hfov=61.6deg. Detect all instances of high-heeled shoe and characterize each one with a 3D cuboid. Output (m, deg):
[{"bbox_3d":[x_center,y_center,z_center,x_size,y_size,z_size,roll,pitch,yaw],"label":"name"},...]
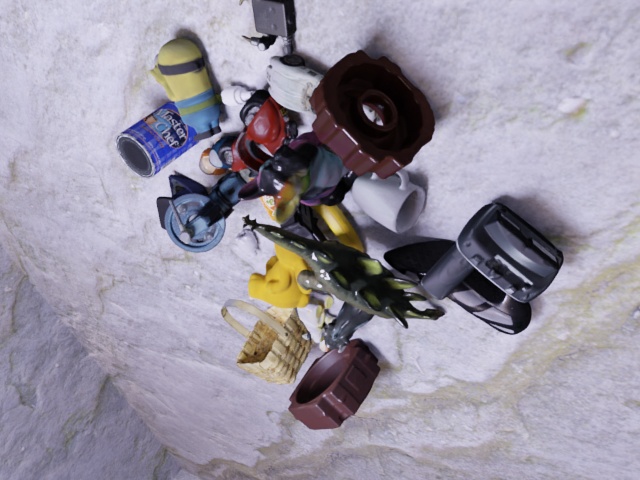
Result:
[{"bbox_3d":[0.232,0.085,0.918,0.249,0.086,0.145,13,138,31],"label":"high-heeled shoe"}]

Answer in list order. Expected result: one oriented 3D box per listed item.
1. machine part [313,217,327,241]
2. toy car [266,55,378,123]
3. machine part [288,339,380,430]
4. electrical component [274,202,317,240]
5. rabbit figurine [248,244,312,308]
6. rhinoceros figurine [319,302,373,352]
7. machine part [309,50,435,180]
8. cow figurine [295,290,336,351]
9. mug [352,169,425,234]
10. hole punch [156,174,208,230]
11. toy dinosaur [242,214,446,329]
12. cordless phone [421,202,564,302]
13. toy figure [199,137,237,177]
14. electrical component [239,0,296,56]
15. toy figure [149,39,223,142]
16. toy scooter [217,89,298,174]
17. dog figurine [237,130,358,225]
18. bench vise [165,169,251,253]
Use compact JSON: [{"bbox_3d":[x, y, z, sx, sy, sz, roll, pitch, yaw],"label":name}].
[{"bbox_3d":[-0.002,-0.003,1.050,0.139,0.039,0.084,53,165,1],"label":"machine part"},{"bbox_3d":[-0.001,-0.223,0.834,0.202,0.056,0.073,28,142,16],"label":"toy car"},{"bbox_3d":[0.034,0.338,1.251,0.087,0.201,0.201,47,143,-11],"label":"machine part"},{"bbox_3d":[-0.047,-0.053,0.983,0.048,0.119,0.074,-20,144,18],"label":"electrical component"},{"bbox_3d":[-0.066,0.061,1.139,0.163,0.122,0.173,28,123,29],"label":"rabbit figurine"},{"bbox_3d":[0.067,0.168,1.127,0.073,0.112,0.190,37,136,2],"label":"rhinoceros figurine"},{"bbox_3d":[0.070,-0.169,0.733,0.179,0.179,0.056,46,146,-6],"label":"machine part"},{"bbox_3d":[-0.015,0.188,1.256,0.098,0.068,0.167,21,136,34],"label":"cow figurine"},{"bbox_3d":[0.104,-0.076,0.871,0.107,0.081,0.109,29,146,32],"label":"mug"},{"bbox_3d":[-0.308,-0.083,1.247,0.116,0.092,0.142,7,136,-2],"label":"hole punch"},{"bbox_3d":[0.052,0.059,0.912,0.471,0.105,0.199,24,174,-26],"label":"toy dinosaur"},{"bbox_3d":[0.251,0.050,0.807,0.146,0.089,0.184,40,120,3],"label":"cordless phone"},{"bbox_3d":[-0.205,-0.165,1.081,0.154,0.058,0.064,-17,76,51],"label":"toy figure"},{"bbox_3d":[-0.079,-0.330,0.804,0.078,0.045,0.102,27,141,21],"label":"electrical component"},{"bbox_3d":[-0.229,-0.271,0.973,0.089,0.082,0.180,-12,113,26],"label":"toy figure"},{"bbox_3d":[-0.094,-0.167,0.950,0.135,0.075,0.184,38,132,-4],"label":"toy scooter"},{"bbox_3d":[-0.033,-0.091,0.864,0.109,0.219,0.191,35,143,14],"label":"dog figurine"},{"bbox_3d":[-0.215,-0.051,1.044,0.224,0.241,0.128,-28,103,8],"label":"bench vise"}]
